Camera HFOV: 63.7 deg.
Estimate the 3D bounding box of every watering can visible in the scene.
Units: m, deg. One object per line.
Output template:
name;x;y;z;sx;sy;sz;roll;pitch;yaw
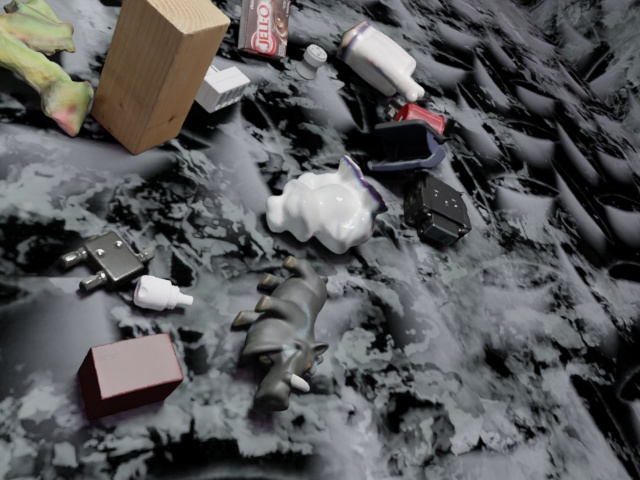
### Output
watering can;0.137;-0.378;1.114;0.224;0.102;0.353;37;21;-4

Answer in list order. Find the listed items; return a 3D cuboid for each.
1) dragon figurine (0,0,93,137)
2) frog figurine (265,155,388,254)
dragon figurine;-0.444;-0.296;0.667;0.413;0.120;0.245;51;25;9
frog figurine;0.002;-0.039;0.768;0.160;0.121;0.138;-27;80;-10
